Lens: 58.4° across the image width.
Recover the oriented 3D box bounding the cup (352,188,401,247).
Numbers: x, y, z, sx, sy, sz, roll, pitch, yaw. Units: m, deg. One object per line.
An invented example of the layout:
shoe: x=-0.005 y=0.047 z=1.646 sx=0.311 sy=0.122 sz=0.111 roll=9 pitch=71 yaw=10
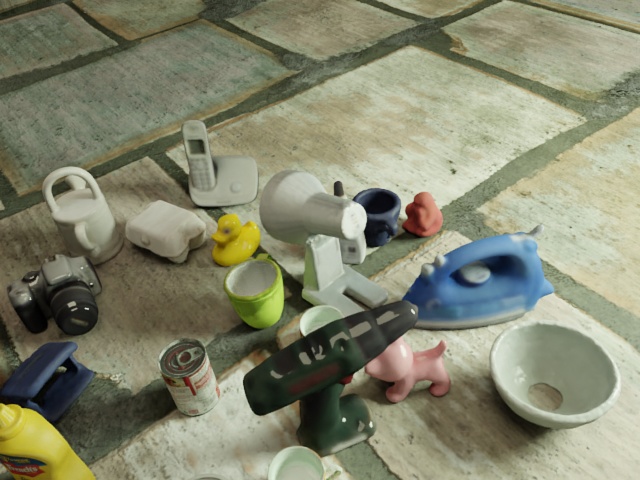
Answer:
cup: x=0.110 y=-0.027 z=1.047 sx=0.092 sy=0.095 sz=0.117 roll=-20 pitch=43 yaw=-15

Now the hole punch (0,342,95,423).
hole punch: x=-0.418 y=0.205 z=0.860 sx=0.100 sy=0.091 sz=0.109 roll=12 pitch=45 yaw=20

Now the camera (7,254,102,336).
camera: x=-0.444 y=0.099 z=0.973 sx=0.143 sy=0.101 sz=0.136 roll=-26 pitch=45 yaw=-20

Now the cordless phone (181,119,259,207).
cordless phone: x=-0.205 y=-0.160 z=1.167 sx=0.147 sy=0.185 sz=0.094 roll=-4 pitch=42 yaw=3

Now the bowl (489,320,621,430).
bowl: x=0.314 y=0.195 z=0.789 sx=0.167 sy=0.075 sz=0.167 roll=-4 pitch=42 yaw=3

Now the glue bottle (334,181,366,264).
glue bottle: x=0.039 y=-0.032 z=1.003 sx=0.078 sy=0.173 sz=0.037 roll=7 pitch=44 yaw=15

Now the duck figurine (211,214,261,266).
duck figurine: x=-0.161 y=-0.012 z=1.072 sx=0.077 sy=0.086 sz=0.105 roll=30 pitch=53 yaw=34

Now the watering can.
watering can: x=-0.454 y=-0.058 z=1.079 sx=0.101 sy=0.194 sz=0.172 roll=-34 pitch=48 yaw=-27

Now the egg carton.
egg carton: x=-0.299 y=-0.016 z=1.107 sx=0.150 sy=0.069 sz=0.107 roll=19 pitch=48 yaw=26

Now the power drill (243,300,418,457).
power drill: x=0.021 y=0.183 z=0.739 sx=0.230 sy=0.209 sz=0.075 roll=-19 pitch=43 yaw=-13

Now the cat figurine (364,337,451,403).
cat figurine: x=0.121 y=0.170 z=0.809 sx=0.128 sy=0.118 sz=0.067 roll=-10 pitch=42 yaw=-4

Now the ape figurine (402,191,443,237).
ape figurine: x=0.191 y=-0.052 z=1.067 sx=0.076 sy=0.092 sz=0.078 roll=-3 pitch=42 yaw=5

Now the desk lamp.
desk lamp: x=0.009 y=0.003 z=0.937 sx=0.202 sy=0.214 sz=0.118 roll=30 pitch=53 yaw=34

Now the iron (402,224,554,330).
iron: x=0.236 y=0.055 z=0.905 sx=0.258 sy=0.142 sz=0.118 roll=-13 pitch=42 yaw=-7
